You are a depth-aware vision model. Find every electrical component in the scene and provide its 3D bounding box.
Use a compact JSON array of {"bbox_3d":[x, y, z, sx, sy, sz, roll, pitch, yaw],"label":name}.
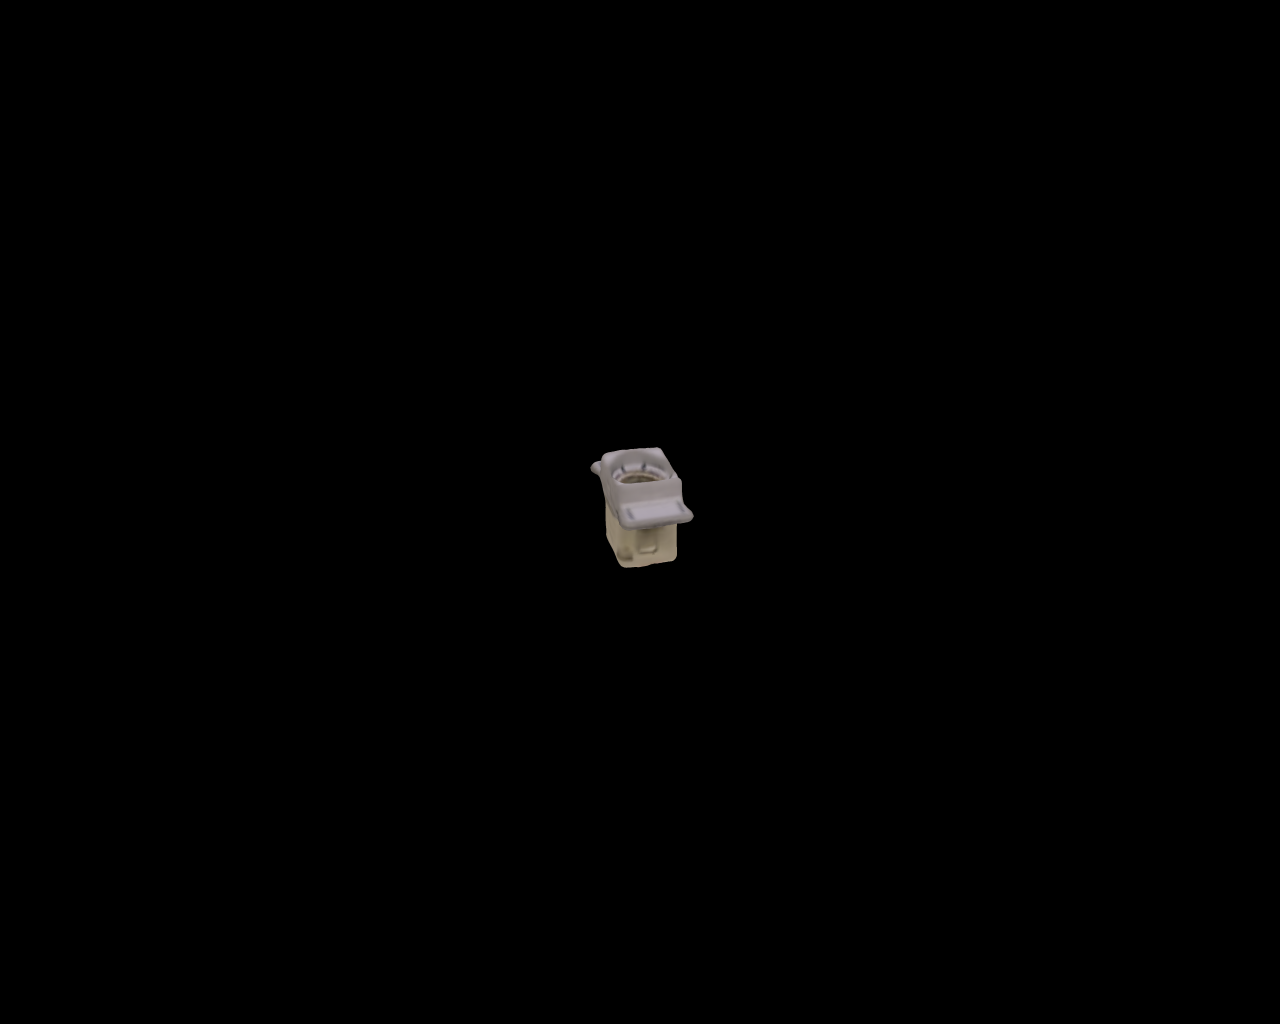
[{"bbox_3d":[0.001,-0.003,0.650,0.042,0.063,0.081,-8,31,-13],"label":"electrical component"}]
